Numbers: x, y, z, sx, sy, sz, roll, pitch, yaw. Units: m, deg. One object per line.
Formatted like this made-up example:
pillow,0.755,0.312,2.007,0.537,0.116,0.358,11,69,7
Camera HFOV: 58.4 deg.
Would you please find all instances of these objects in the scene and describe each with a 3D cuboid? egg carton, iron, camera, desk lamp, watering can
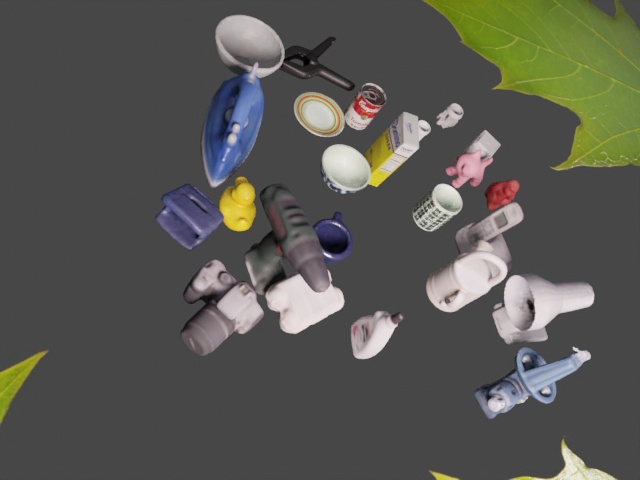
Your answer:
egg carton,-0.029,0.113,1.119,0.151,0.069,0.107,-25,78,-34
iron,-0.175,-0.245,1.190,0.119,0.141,0.258,19,58,-17
camera,-0.188,0.124,1.014,0.143,0.100,0.137,44,54,1
desk lamp,0.479,0.149,1.268,0.204,0.213,0.118,1,64,-26
watering can,0.324,0.072,1.242,0.101,0.193,0.173,19,57,-16

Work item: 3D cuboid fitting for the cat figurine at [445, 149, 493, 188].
cat figurine,0.385,-0.188,1.457,0.128,0.117,0.067,-11,70,-31

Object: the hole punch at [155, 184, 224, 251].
hole punch,-0.244,-0.055,1.086,0.109,0.091,0.101,42,54,-1

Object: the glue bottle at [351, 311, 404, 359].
glue bottle,0.112,0.170,1.096,0.037,0.173,0.078,3,63,-25

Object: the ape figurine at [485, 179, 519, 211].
ape figurine,0.478,-0.125,1.487,0.078,0.092,0.076,16,58,-18

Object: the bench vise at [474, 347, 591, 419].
bench vise,0.439,0.296,1.166,0.121,0.219,0.208,46,54,2

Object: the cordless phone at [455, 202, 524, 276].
cordless phone,0.410,0.006,1.326,0.094,0.184,0.147,-10,69,-30

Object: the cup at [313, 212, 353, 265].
cup,0.011,0.004,1.181,0.092,0.094,0.118,24,56,-14

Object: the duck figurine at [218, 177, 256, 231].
duck figurine,-0.157,-0.077,1.144,0.078,0.086,0.104,3,63,-25

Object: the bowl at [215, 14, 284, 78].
bowl,-0.171,-0.436,1.334,0.168,0.074,0.167,12,60,-21

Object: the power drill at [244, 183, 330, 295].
power drill,-0.066,0.023,1.063,0.076,0.208,0.229,-11,70,-31
